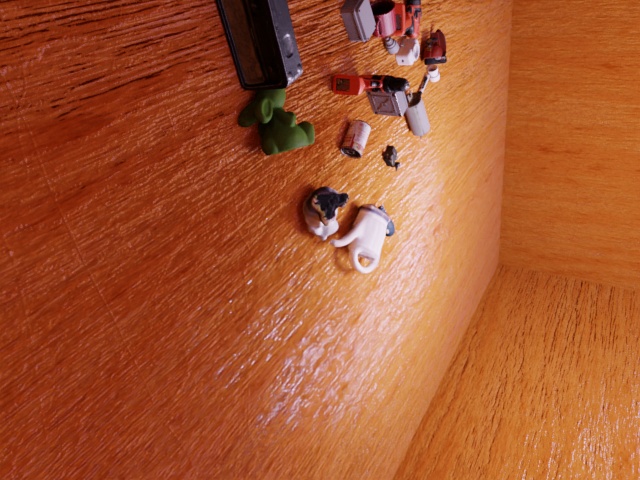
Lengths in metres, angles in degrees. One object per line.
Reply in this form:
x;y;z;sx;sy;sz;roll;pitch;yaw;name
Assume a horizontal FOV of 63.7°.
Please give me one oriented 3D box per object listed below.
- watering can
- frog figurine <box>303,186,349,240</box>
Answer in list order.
0.139;-0.017;1.690;0.343;0.104;0.227;38;65;-58;watering can
0.004;-0.074;1.476;0.157;0.122;0.140;123;-15;-65;frog figurine
